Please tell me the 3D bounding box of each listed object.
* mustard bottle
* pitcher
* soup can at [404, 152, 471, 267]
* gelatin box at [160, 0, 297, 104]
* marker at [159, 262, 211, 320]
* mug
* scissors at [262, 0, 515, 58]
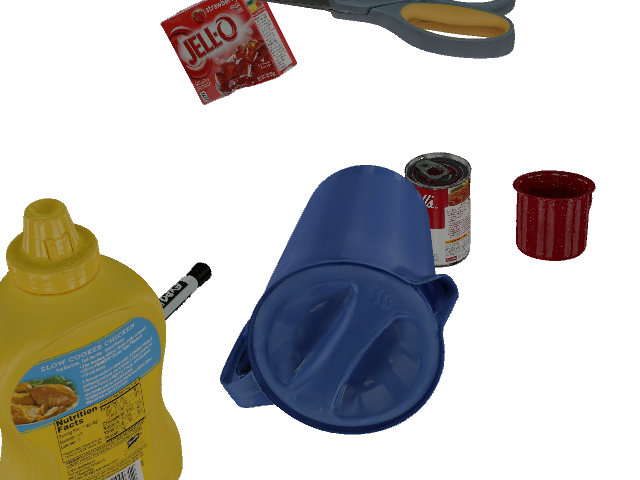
[{"bbox_3d":[-0.120,0.064,0.521,0.096,0.192,0.058,-25,42,-30],"label":"mustard bottle"},{"bbox_3d":[0.019,0.034,0.818,0.149,0.145,0.242,13,23,1],"label":"pitcher"},{"bbox_3d":[0.123,-0.032,1.114,0.068,0.102,0.068,-4,35,2],"label":"soup can"},{"bbox_3d":[-0.072,-0.151,0.818,0.089,0.073,0.030,-12,22,41],"label":"gelatin box"},{"bbox_3d":[-0.132,0.053,0.959,0.020,0.020,0.121,0,26,27],"label":"marker"},{"bbox_3d":[0.278,-0.032,1.250,0.117,0.081,0.093,-24,31,-39],"label":"mug"},{"bbox_3d":[0.033,-0.153,0.668,0.202,0.016,0.096,20,44,25],"label":"scissors"}]
